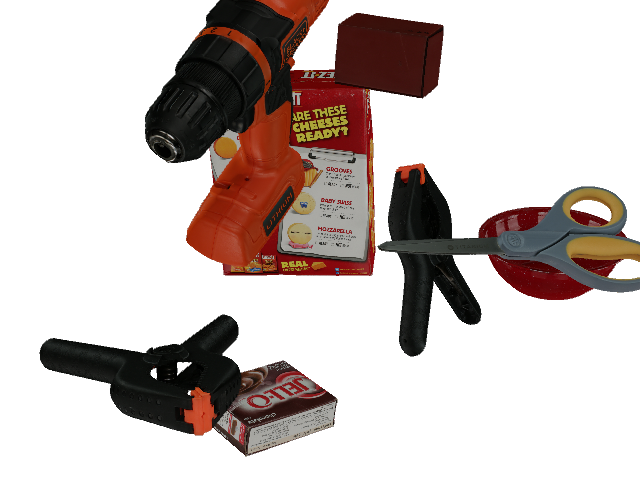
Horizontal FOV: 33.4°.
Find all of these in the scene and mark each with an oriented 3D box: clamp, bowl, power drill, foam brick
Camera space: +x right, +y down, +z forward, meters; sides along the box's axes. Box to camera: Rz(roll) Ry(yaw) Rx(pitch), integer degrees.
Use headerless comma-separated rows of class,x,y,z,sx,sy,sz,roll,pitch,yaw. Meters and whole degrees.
clamp,0.093,0.019,0.974,0.039,0.171,0.120,-12,13,34
bowl,0.253,0.020,1.175,0.162,0.055,0.162,-1,27,0
clamp,-0.108,0.097,0.809,0.164,0.036,0.210,-10,13,-27
power drill,-0.052,-0.069,0.689,0.057,0.184,0.188,25,-37,13
foam brick,0.056,-0.152,0.876,0.078,0.051,0.053,13,25,18

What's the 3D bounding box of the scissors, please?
scissors,0.142,-0.011,0.757,0.201,0.096,0.016,12,-38,-5

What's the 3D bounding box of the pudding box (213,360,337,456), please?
pudding box,-0.054,0.165,1.064,0.113,0.039,0.090,-14,29,-37

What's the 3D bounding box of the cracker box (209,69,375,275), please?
cracker box,-0.027,-0.069,1.118,0.164,0.214,0.072,0,28,7
